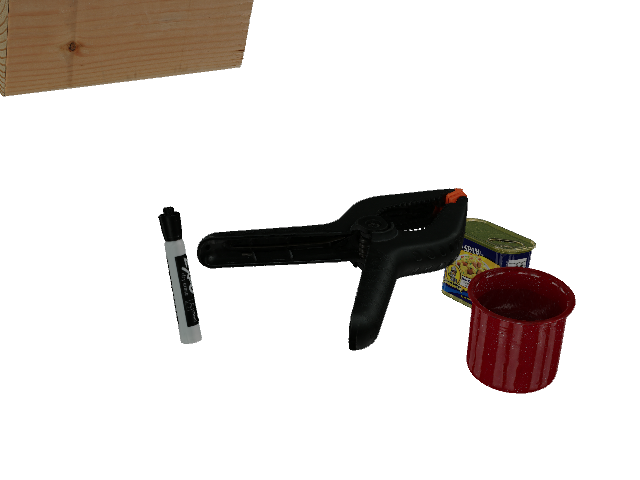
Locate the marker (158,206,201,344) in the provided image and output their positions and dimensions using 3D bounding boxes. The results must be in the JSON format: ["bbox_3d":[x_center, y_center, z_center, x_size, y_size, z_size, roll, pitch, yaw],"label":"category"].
[{"bbox_3d":[-0.122,0.030,0.929,0.020,0.121,0.020,-8,12,2],"label":"marker"}]

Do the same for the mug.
[{"bbox_3d":[0.172,0.075,0.955,0.093,0.081,0.117,-1,30,-4],"label":"mug"}]

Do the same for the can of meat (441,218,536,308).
[{"bbox_3d":[0.185,0.031,1.191,0.057,0.084,0.102,-8,24,-36],"label":"can of meat"}]

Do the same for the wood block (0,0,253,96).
[{"bbox_3d":[-0.165,-0.185,0.849,0.205,0.091,0.090,-13,45,-33],"label":"wood block"}]

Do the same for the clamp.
[{"bbox_3d":[0.027,0.002,0.773,0.165,0.036,0.209,22,35,33],"label":"clamp"}]
